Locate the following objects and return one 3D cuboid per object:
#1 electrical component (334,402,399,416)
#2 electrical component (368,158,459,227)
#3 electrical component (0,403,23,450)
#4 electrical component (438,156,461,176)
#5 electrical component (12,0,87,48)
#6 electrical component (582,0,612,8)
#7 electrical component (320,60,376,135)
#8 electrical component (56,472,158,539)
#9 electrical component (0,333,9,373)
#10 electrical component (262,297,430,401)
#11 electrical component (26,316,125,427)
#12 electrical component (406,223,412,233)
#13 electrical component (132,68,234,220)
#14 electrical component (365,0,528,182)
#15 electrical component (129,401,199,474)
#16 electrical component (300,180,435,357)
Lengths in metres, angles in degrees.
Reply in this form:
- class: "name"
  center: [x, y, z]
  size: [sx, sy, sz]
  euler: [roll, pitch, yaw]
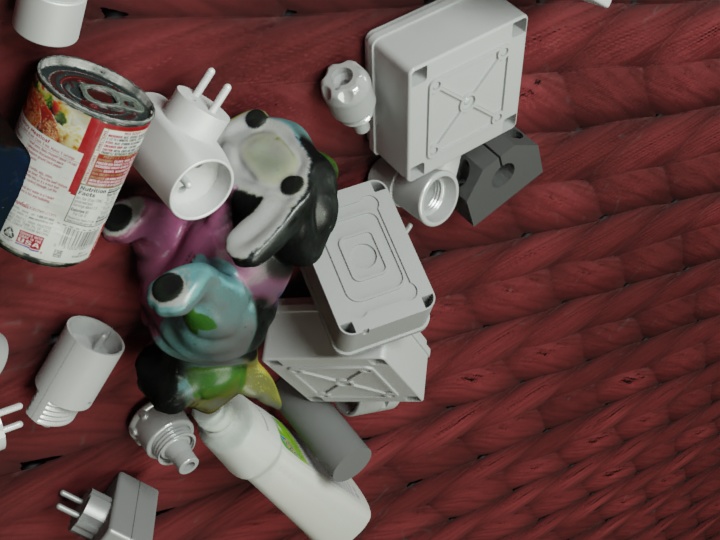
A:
- class: "electrical component"
  center: [0.004, 0.107, 0.998]
  size: [0.047, 0.055, 0.055]
  euler: [-10, 134, -36]
- class: "electrical component"
  center: [0.038, -0.064, 0.830]
  size: [0.044, 0.065, 0.044]
  euler: [-24, 125, -38]
- class: "electrical component"
  center: [-0.264, 0.111, 0.722]
  size: [0.079, 0.044, 0.077]
  euler: [-19, 140, -33]
- class: "electrical component"
  center: [0.060, -0.078, 0.863]
  size: [0.040, 0.040, 0.046]
  euler: [-15, 133, -37]
- class: "electrical component"
  center: [-0.156, -0.148, 0.552]
  size: [0.044, 0.044, 0.065]
  euler: [-11, 140, -40]
- class: "electrical component"
  center: [0.124, -0.218, 0.722]
  size: [0.100, 0.100, 0.048]
  euler: [6, 110, -50]
- class: "electrical component"
  center: [-0.005, -0.117, 0.754]
  size: [0.035, 0.035, 0.061]
  euler: [-39, 150, -7]
- class: "electrical component"
  center: [-0.209, 0.200, 0.865]
  size: [0.076, 0.083, 0.047]
  euler: [32, 105, -17]
- class: "electrical component"
  center: [-0.251, 0.049, 0.673]
  size: [0.040, 0.040, 0.046]
  euler: [-45, 142, 2]
- class: "electrical component"
  center: [-0.010, 0.067, 0.885]
  size: [0.108, 0.109, 0.056]
  euler: [51, 41, -57]
- class: "electrical component"
  center: [-0.203, 0.077, 0.751]
  size: [0.043, 0.043, 0.081]
  euler: [10, 120, -51]
- class: "electrical component"
  center: [0.015, -0.008, 0.889]
  size: [0.077, 0.043, 0.079]
  euler: [11, 119, -52]
- class: "electrical component"
  center: [-0.104, -0.083, 0.646]
  size: [0.043, 0.077, 0.079]
  euler: [15, 116, -53]
- class: "electrical component"
  center: [0.062, -0.136, 0.783]
  size: [0.109, 0.056, 0.108]
  euler: [-29, 144, -21]
- class: "electrical component"
  center: [-0.151, 0.134, 0.854]
  size: [0.048, 0.062, 0.048]
  euler: [-28, 144, -23]
- class: "electrical component"
  center: [0.000, 0.000, 0.805]
  size: [0.078, 0.113, 0.057]
  euler: [-19, 161, -13]
